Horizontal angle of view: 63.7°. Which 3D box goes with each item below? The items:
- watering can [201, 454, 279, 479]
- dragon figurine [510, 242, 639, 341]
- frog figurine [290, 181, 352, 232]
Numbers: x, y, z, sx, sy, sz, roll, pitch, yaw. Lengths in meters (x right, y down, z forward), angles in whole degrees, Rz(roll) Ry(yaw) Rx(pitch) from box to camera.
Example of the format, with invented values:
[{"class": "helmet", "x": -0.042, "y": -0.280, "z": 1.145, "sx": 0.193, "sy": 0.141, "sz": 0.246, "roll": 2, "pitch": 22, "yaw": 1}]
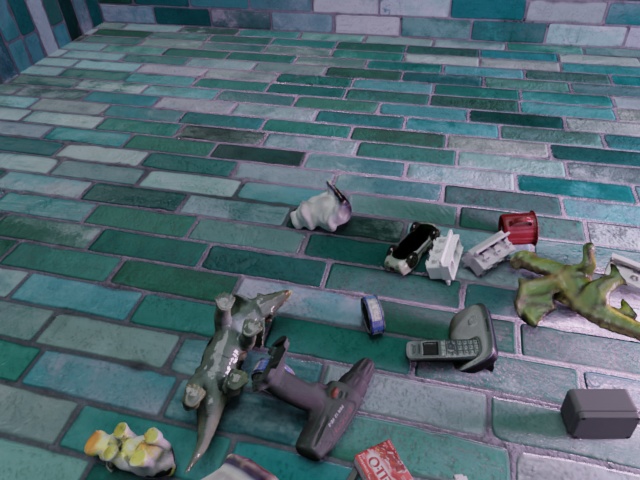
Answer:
[{"class": "watering can", "x": -0.183, "y": 0.442, "z": 0.822, "sx": 0.350, "sy": 0.101, "sz": 0.228, "roll": 23, "pitch": 46, "yaw": 27}, {"class": "dragon figurine", "x": 0.559, "y": 0.141, "z": 1.147, "sx": 0.242, "sy": 0.119, "sz": 0.420, "roll": -17, "pitch": 37, "yaw": 3}, {"class": "frog figurine", "x": 0.004, "y": -0.072, "z": 1.432, "sx": 0.158, "sy": 0.121, "sz": 0.140, "roll": -42, "pitch": 54, "yaw": 9}]
